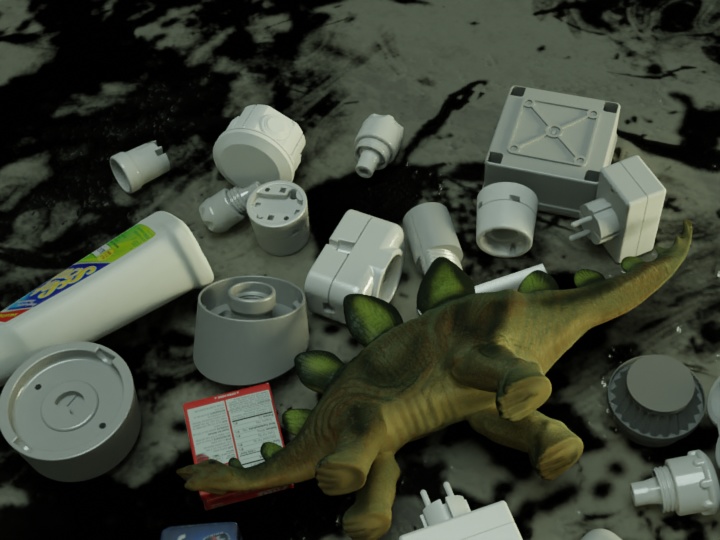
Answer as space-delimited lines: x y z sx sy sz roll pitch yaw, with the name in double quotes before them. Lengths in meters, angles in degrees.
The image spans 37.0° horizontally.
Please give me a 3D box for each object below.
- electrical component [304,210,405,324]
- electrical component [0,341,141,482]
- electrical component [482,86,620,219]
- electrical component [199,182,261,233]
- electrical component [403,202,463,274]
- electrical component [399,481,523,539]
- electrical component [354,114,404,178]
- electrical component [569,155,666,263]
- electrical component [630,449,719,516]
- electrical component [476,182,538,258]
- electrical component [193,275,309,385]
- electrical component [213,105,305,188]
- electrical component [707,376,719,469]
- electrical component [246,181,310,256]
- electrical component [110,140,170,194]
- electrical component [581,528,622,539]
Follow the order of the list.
"electrical component" 0.000 0.000 0.944 0.059 0.053 0.095 19 57 18
"electrical component" -0.230 0.119 0.871 0.108 0.060 0.108 -2 53 3
"electrical component" 0.180 -0.111 1.009 0.109 0.056 0.108 13 55 14
"electrical component" -0.118 -0.062 1.003 0.061 0.035 0.035 -32 53 13
"electrical component" 0.068 -0.016 0.956 0.043 0.043 0.081 -12 53 -4
"electrical component" 0.068 0.193 0.797 0.083 0.047 0.075 -17 54 -8
"electrical component" 0.015 -0.117 1.037 0.043 0.043 0.062 15 57 16
"electrical component" 0.217 -0.046 0.940 0.076 0.083 0.047 -21 54 -10
"electrical component" 0.235 0.163 0.807 0.062 0.048 0.048 -12 53 5
"electrical component" 0.131 -0.044 0.965 0.055 0.055 0.047 4 57 8
"electrical component" -0.092 0.047 0.911 0.099 0.064 0.099 2 24 -1
"electrical component" -0.095 -0.113 1.022 0.080 0.080 0.051 13 50 14
"electrical component" 0.313 0.144 0.809 0.074 0.052 0.138 25 44 -22
"electrical component" -0.074 -0.046 0.989 0.055 0.047 0.055 -3 53 4
"electrical component" -0.214 -0.102 1.050 0.046 0.040 0.040 -31 56 -24
"electrical component" 0.186 0.230 0.750 0.095 0.059 0.054 37 64 28
